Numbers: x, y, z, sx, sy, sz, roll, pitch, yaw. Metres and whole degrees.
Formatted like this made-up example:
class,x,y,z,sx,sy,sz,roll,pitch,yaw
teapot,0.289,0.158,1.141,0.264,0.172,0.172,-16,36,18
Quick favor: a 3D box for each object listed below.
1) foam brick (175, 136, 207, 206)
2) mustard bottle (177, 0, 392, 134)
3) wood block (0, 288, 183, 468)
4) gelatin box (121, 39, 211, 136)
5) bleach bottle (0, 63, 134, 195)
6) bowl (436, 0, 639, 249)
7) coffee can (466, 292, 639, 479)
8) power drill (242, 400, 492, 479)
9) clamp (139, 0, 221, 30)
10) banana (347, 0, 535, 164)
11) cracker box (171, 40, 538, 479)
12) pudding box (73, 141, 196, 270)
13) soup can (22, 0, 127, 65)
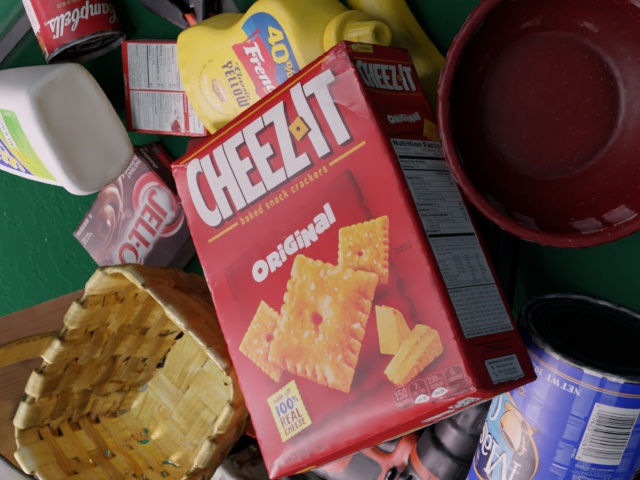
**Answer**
class,x,y,z,sx,sy,sz,roll,pitch,yaw
foam brick,-0.056,-0.039,0.777,0.053,0.078,0.051,3,76,49
mustard bottle,-0.020,-0.120,0.723,0.192,0.058,0.096,-5,112,52
wood block,-0.218,0.111,0.870,0.091,0.205,0.090,35,120,24
gelatin box,-0.114,-0.121,0.839,0.089,0.030,0.073,8,106,34
bleach bottle,-0.260,-0.095,0.910,0.251,0.068,0.102,6,129,51
bowl,0.143,-0.078,0.622,0.162,0.055,0.162,-1,97,-5
coffee can,0.156,0.118,0.667,0.103,0.102,0.140,26,117,28
power drill,0.033,0.136,0.789,0.188,0.057,0.185,37,115,23
clamp,-0.133,-0.230,0.815,0.120,0.039,0.171,-18,92,40
banana,0.068,-0.118,0.693,0.198,0.037,0.070,55,164,4
cracker box,0.010,0.015,0.636,0.164,0.071,0.214,-30,73,36
pudding box,-0.144,-0.012,0.886,0.090,0.039,0.114,49,125,15
soup can,-0.205,-0.199,0.858,0.069,0.068,0.102,-22,89,38
